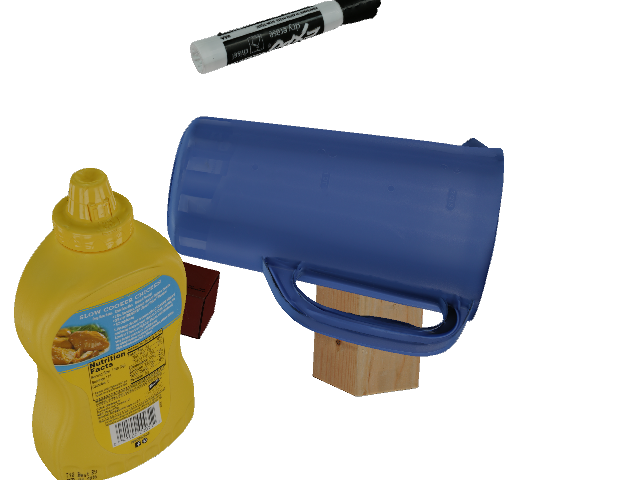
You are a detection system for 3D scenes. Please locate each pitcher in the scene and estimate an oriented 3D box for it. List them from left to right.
[{"bbox_3d":[0.011,-0.014,0.805,0.243,0.145,0.149,9,17,3],"label":"pitcher"}]

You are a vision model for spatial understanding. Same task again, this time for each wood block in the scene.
[{"bbox_3d":[0.054,0.057,1.183,0.090,0.206,0.091,-3,11,-34],"label":"wood block"}]

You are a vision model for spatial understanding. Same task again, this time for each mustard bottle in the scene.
[{"bbox_3d":[-0.119,0.044,0.589,0.096,0.192,0.058,-24,45,-30],"label":"mustard bottle"}]

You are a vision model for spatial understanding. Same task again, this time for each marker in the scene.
[{"bbox_3d":[-0.018,-0.124,0.626,0.121,0.020,0.020,-22,8,-20],"label":"marker"}]

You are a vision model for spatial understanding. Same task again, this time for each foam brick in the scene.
[{"bbox_3d":[-0.145,0.054,1.051,0.078,0.051,0.053,16,33,5],"label":"foam brick"}]
